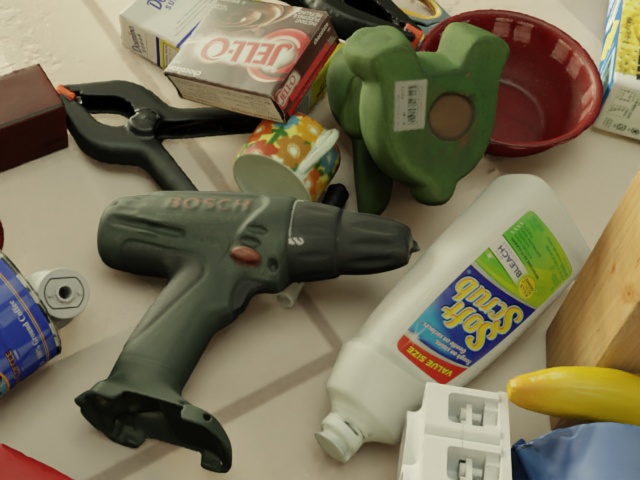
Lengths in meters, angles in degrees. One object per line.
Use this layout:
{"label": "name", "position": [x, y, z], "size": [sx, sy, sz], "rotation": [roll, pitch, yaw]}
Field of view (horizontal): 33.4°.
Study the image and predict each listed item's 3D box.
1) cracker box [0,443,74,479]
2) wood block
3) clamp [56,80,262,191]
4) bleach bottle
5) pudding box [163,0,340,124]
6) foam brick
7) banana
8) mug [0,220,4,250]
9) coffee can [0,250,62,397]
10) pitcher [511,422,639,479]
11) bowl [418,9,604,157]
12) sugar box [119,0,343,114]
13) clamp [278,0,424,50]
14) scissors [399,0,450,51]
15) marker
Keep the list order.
{"label": "cracker box", "position": [-0.172, 0.250, 0.609], "size": [0.164, 0.072, 0.213], "rotation": [25, 55, 8]}
{"label": "wood block", "position": [0.225, 0.051, 0.717], "size": [0.091, 0.206, 0.090], "rotation": [7, 55, -2]}
{"label": "clamp", "position": [-0.139, -0.078, 0.862], "size": [0.171, 0.039, 0.120], "rotation": [13, 49, 4]}
{"label": "bleach bottle", "position": [0.092, 0.065, 0.770], "size": [0.250, 0.068, 0.102], "rotation": [-45, 112, -24]}
{"label": "pudding box", "position": [-0.054, -0.145, 0.846], "size": [0.114, 0.039, 0.090], "rotation": [15, 62, 33]}
{"label": "foam brick", "position": [-0.247, -0.095, 0.850], "size": [0.078, 0.053, 0.051], "rotation": [-24, 62, -23]}
{"label": "banana", "position": [0.211, 0.122, 0.693], "size": [0.197, 0.070, 0.037], "rotation": [32, 21, -25]}
{"label": "mug", "position": [-0.283, -0.017, 0.758], "size": [0.082, 0.117, 0.093], "rotation": [38, 23, 24]}
{"label": "coffee can", "position": [-0.257, 0.077, 0.698], "size": [0.103, 0.103, 0.140], "rotation": [40, 59, 19]}
{"label": "pitcher", "position": [0.176, 0.245, 0.634], "size": [0.149, 0.145, 0.242], "rotation": [7, 58, 12]}
{"label": "bowl", "position": [0.158, -0.125, 0.922], "size": [0.162, 0.055, 0.162], "rotation": [3, 55, -5]}
{"label": "sugar box", "position": [-0.077, -0.170, 0.929], "size": [0.176, 0.048, 0.093], "rotation": [29, 58, 16]}
{"label": "clamp", "position": [-0.007, -0.218, 0.942], "size": [0.210, 0.036, 0.164], "rotation": [37, 36, 20]}
{"label": "scissors", "position": [0.127, -0.178, 0.979], "size": [0.202, 0.016, 0.096], "rotation": [29, 58, 13]}
{"label": "marker", "position": [-0.005, 0.001, 0.835], "size": [0.020, 0.020, 0.121], "rotation": [22, 55, 8]}
